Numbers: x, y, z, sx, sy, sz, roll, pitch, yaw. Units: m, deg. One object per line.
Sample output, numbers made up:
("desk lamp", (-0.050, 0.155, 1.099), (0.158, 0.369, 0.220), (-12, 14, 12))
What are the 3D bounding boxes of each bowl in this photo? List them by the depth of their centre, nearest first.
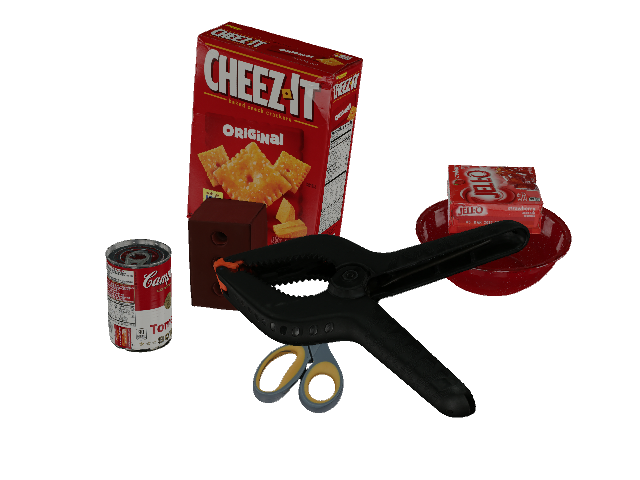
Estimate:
("bowl", (0.180, 0.011, 1.126), (0.162, 0.055, 0.162), (0, 31, 0))

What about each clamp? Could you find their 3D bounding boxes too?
("clamp", (0.031, 0.030, 0.712), (0.210, 0.036, 0.164), (12, 45, 26))

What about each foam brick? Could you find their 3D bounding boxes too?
("foam brick", (-0.075, 0.011, 0.872), (0.053, 0.078, 0.051), (5, 22, 13))

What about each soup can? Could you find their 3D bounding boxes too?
("soup can", (-0.191, 0.058, 1.126), (0.068, 0.102, 0.068), (2, 23, -1))

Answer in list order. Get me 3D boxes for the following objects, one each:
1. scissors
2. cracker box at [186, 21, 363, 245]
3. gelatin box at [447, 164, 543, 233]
("scissors", (0.013, 0.100, 1.077), (0.096, 0.016, 0.201), (30, 53, 25))
("cracker box", (-0.054, -0.103, 1.125), (0.164, 0.214, 0.072), (19, 31, 21))
("gelatin box", (0.141, -0.035, 0.873), (0.073, 0.030, 0.089), (2, 24, 6))
